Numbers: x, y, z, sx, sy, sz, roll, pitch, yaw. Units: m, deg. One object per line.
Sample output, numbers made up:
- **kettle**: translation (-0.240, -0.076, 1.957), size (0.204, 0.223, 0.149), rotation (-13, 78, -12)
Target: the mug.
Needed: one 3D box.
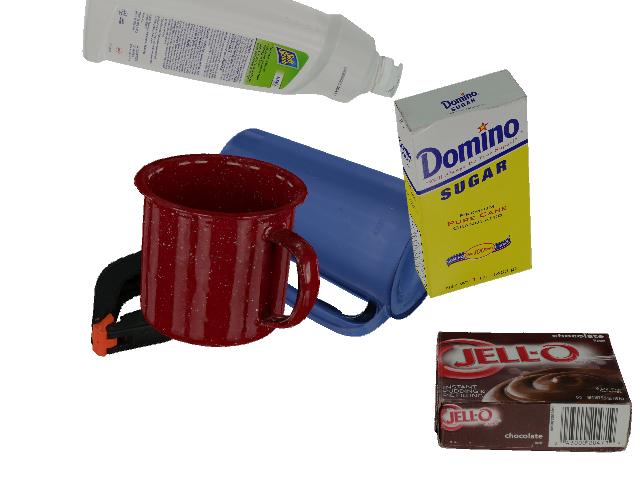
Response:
- **mug**: translation (-0.048, 0.009, 0.582), size (0.117, 0.081, 0.093), rotation (22, 28, 32)

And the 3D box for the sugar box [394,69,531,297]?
- **sugar box**: translation (0.115, -0.040, 0.836), size (0.093, 0.176, 0.048), rotation (-17, 44, -4)

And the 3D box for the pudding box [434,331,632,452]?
- **pudding box**: translation (0.128, 0.091, 0.659), size (0.113, 0.039, 0.090), rotation (2, 23, 5)

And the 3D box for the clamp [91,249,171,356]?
- **clamp**: translation (-0.118, 0.021, 0.805), size (0.120, 0.039, 0.171), rotation (30, 43, 28)

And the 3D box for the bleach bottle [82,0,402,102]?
- **bleach bottle**: translation (-0.060, -0.158, 0.858), size (0.250, 0.068, 0.103), rotation (15, -29, -7)

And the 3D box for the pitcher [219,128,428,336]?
- **pitcher**: translation (0.002, -0.017, 1.086), size (0.243, 0.145, 0.149), rotation (24, 27, 24)
